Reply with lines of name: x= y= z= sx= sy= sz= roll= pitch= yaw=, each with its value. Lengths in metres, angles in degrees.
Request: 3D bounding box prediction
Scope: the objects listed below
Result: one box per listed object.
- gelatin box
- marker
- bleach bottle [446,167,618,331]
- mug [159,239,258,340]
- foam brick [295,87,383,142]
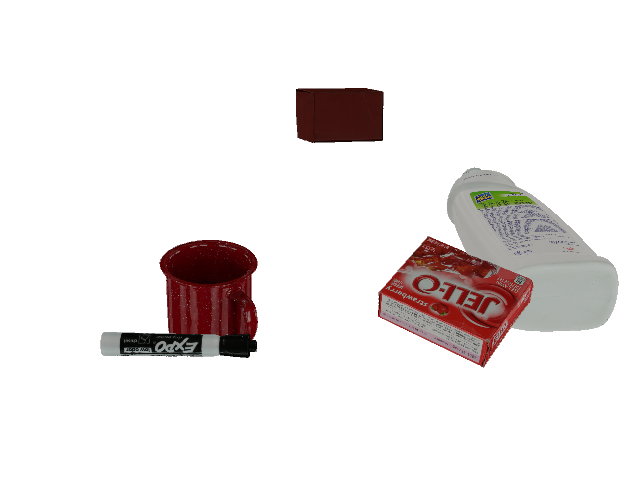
gelatin box: x=0.097 y=0.042 z=0.769 sx=0.089 sy=0.030 sz=0.073 roll=24 pitch=47 yaw=24
marker: x=-0.110 y=0.081 z=0.832 sx=0.121 sy=0.020 sz=0.020 roll=1 pitch=0 yaw=3
bleach bottle: x=0.182 y=-0.007 z=0.991 sx=0.102 sy=0.068 sz=0.251 roll=-1 pitch=27 yaw=-7
mug: x=-0.100 y=0.060 z=1.028 sx=0.093 sy=0.081 sz=0.117 roll=-22 pitch=36 yaw=-38
foam brick: x=0.019 y=-0.127 z=1.083 sx=0.078 sy=0.051 sz=0.053 roll=-3 pitch=13 yaw=-20
